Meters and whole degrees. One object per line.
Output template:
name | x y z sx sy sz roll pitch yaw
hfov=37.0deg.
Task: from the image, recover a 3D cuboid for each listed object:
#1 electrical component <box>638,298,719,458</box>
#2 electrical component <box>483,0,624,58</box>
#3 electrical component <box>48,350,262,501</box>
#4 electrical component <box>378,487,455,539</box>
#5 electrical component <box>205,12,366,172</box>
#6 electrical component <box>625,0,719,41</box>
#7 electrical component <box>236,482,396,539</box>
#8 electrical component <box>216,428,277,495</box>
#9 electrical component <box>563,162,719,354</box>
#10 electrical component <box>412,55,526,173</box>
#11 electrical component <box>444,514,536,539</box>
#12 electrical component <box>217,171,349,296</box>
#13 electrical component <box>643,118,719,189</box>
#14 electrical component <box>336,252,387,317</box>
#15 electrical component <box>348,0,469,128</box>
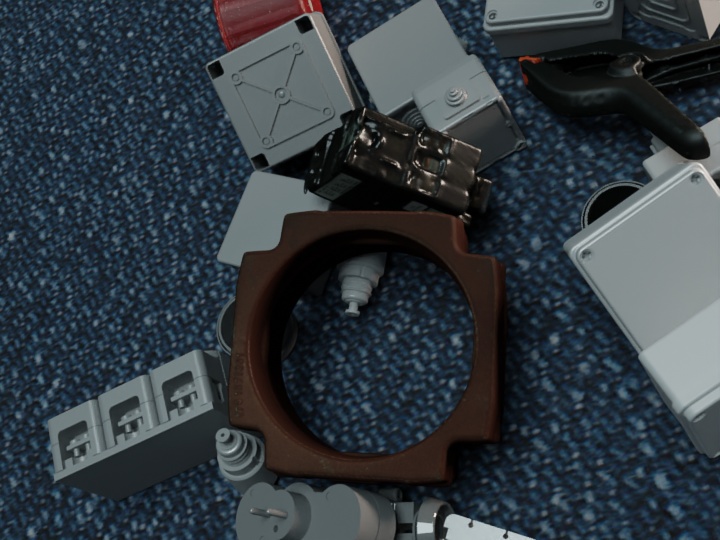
electrical component | 0.252 0.063 0.714 0.109 0.109 0.056 -36 56 7
electrical component | 0.168 -0.243 0.914 0.109 0.056 0.108 0 69 25
electrical component | -0.169 0.127 0.890 0.150 0.089 0.061 -26 60 13
electrical component | 0.039 0.193 0.793 0.055 0.048 0.066 -9 65 29
electrical component | -0.063 -0.157 0.954 0.109 0.056 0.108 -24 97 15
electrical component | 0.248 -0.239 0.842 0.078 0.113 0.057 30 86 31
electrical component | -0.047 0.183 0.794 0.138 0.074 0.052 -10 65 45
electrical component | -0.094 0.149 0.857 0.040 0.078 0.040 -11 52 14
electrical component | 0.219 -0.003 0.760 0.109 0.056 0.108 -36 94 7
electrical component | 0.086 -0.129 0.879 0.062 0.096 0.061 -30 59 10
electrical component | 0.103 0.210 0.750 0.089 0.056 0.050 12 74 28
electrical component | -0.063 -0.031 0.933 0.100 0.048 0.099 14 75 29
electrical component | 0.246 -0.089 0.817 0.066 0.047 0.076 -31 60 10
electrical component | 0.000 0.000 0.896 0.040 0.040 0.078 1 70 25
electrical component | 0.049 -0.176 0.943 0.100 0.048 0.099 -30 60 10
